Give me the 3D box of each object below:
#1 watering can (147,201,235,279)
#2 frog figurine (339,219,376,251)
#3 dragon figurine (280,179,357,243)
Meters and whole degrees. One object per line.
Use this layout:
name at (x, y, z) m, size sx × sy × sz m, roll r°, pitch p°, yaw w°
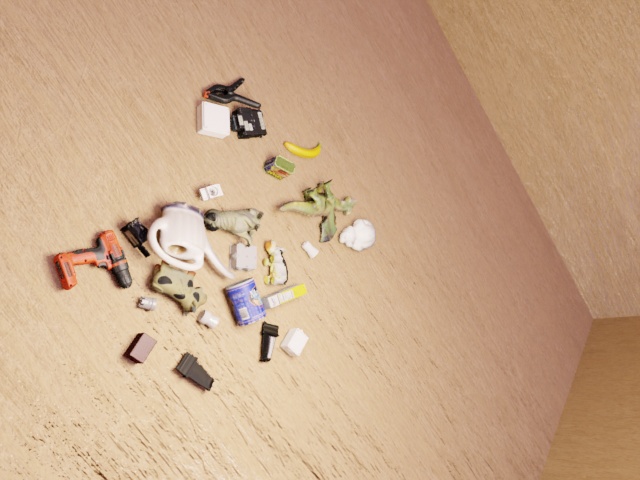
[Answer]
watering can at (-0.412, 0.004, 1.679) m, size 0.344 × 0.103 × 0.229 m, roll 27°, pitch 47°, yaw -47°
frog figurine at (0.160, -0.024, 2.184) m, size 0.159 × 0.123 × 0.137 m, roll 12°, pitch 90°, yaw -50°
dragon figurine at (0.006, -0.105, 2.091) m, size 0.416 × 0.121 × 0.240 m, roll -33°, pitch 108°, yaw -40°
